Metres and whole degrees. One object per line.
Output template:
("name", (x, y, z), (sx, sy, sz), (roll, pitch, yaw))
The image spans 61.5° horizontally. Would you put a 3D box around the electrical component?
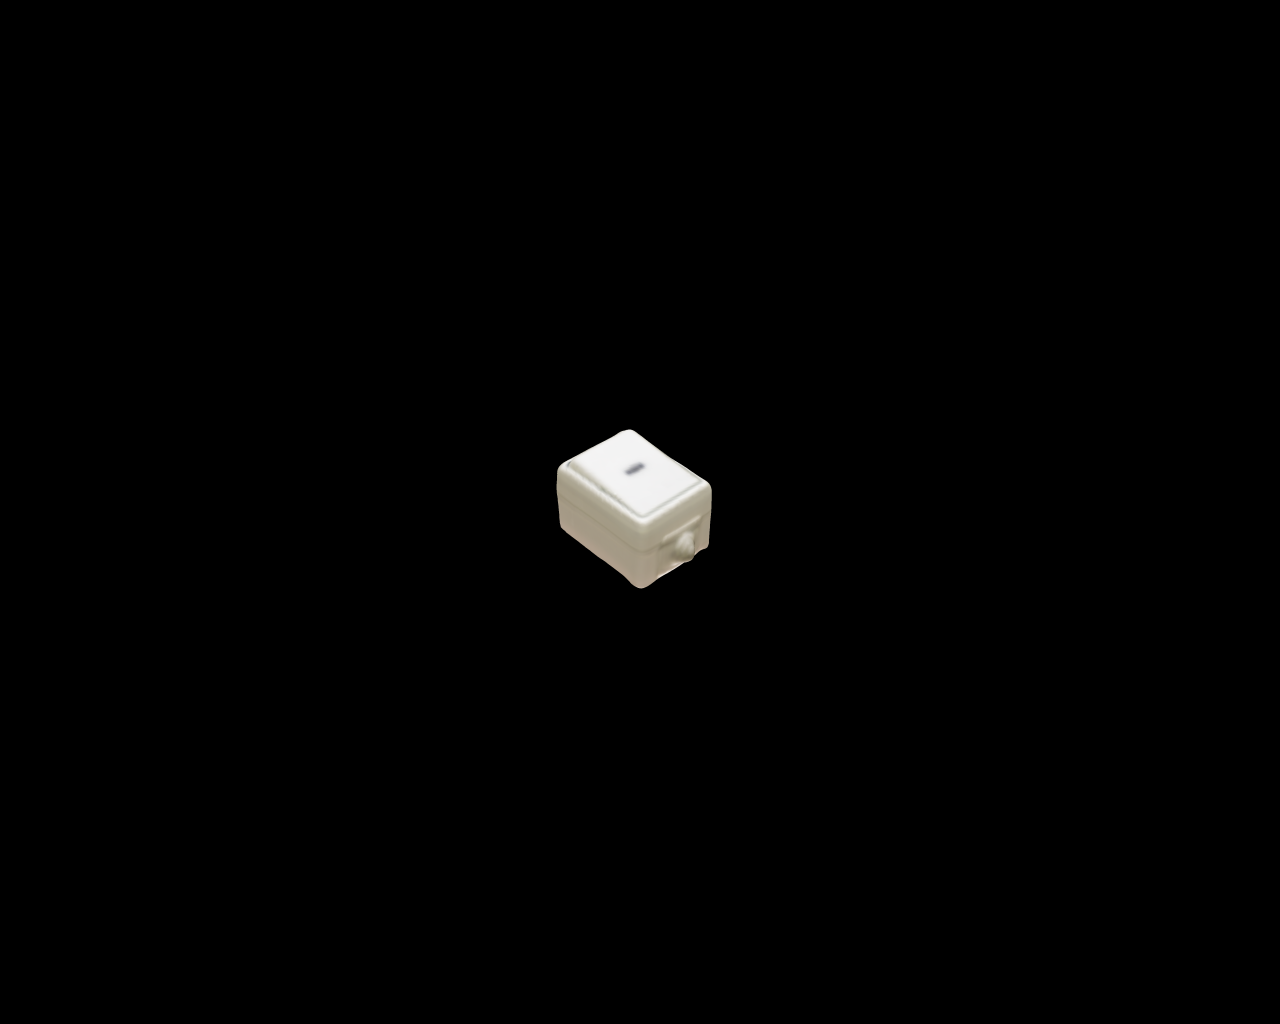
("electrical component", (0.001, -0.003, 0.650), (0.062, 0.061, 0.096), (-31, 49, -31))
